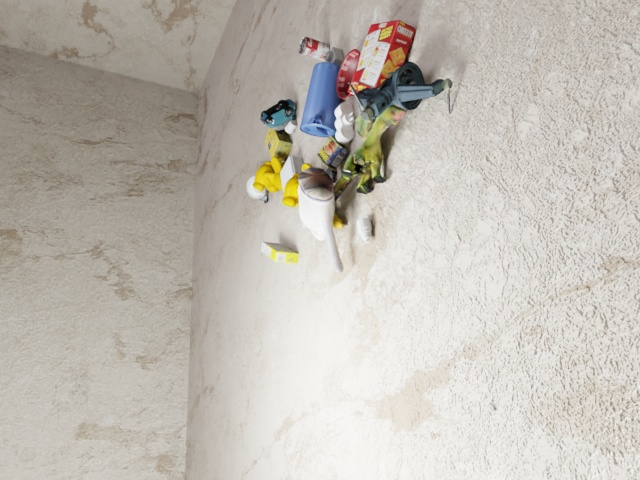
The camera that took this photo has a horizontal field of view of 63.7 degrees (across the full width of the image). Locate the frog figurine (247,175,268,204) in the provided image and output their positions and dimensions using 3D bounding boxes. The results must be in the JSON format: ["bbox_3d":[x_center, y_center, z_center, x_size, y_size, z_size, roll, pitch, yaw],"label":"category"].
[{"bbox_3d":[-0.263,-0.260,2.296,0.156,0.122,0.141,110,174,-48],"label":"frog figurine"}]

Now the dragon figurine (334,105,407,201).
[{"bbox_3d":[0.127,-0.275,1.523,0.406,0.122,0.246,-28,48,62],"label":"dragon figurine"}]

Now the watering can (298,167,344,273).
[{"bbox_3d":[0.005,-0.080,1.590,0.219,0.104,0.355,92,156,-44],"label":"watering can"}]
